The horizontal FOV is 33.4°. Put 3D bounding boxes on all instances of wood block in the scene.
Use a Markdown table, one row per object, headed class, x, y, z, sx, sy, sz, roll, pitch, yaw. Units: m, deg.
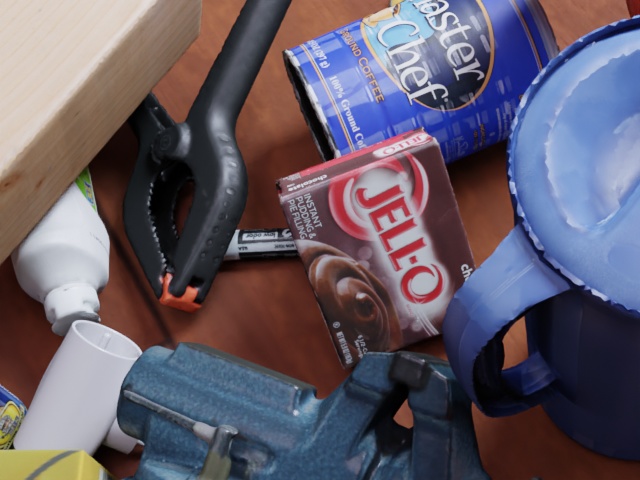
| class | x | y | z | sx | sy | sz | roll | pitch | yaw |
| --- | --- | --- | --- | --- | --- | --- | --- | --- | --- |
| wood block | -0.160 | -0.089 | 0.588 | 0.091 | 0.090 | 0.206 | 33 | 67 | 6 |

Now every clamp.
| class | x | y | z | sx | sy | sz | roll | pitch | yaw |
| --- | --- | --- | --- | --- | --- | --- | --- | --- | --- |
| clamp | -0.091 | -0.058 | 0.671 | 0.165 | 0.036 | 0.210 | -8 | 71 | 39 |

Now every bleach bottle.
| class | x | y | z | sx | sy | sz | roll | pitch | yaw |
| --- | --- | --- | --- | --- | --- | --- | --- | --- | --- |
| bleach bottle | -0.181 | -0.058 | 0.664 | 0.068 | 0.102 | 0.251 | -23 | 62 | 4 |

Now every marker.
| class | x | y | z | sx | sy | sz | roll | pitch | yaw |
| --- | --- | --- | --- | --- | --- | --- | --- | --- | --- |
| marker | -0.004 | 0.001 | 0.651 | 0.121 | 0.020 | 0.020 | -3 | 63 | 9 |

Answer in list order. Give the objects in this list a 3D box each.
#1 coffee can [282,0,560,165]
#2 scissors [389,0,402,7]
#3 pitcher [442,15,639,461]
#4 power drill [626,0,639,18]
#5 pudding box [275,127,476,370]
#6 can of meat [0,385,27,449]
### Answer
| class | x | y | z | sx | sy | sz | roll | pitch | yaw |
| --- | --- | --- | --- | --- | --- | --- | --- | --- | --- |
| coffee can | 0.061 | -0.093 | 0.639 | 0.140 | 0.103 | 0.103 | -24 | 62 | -2 |
| scissors | 0.089 | -0.219 | 0.739 | 0.096 | 0.016 | 0.201 | -40 | 23 | 34 |
| pitcher | 0.143 | 0.025 | 0.486 | 0.149 | 0.243 | 0.145 | 8 | 65 | 14 |
| power drill | 0.168 | -0.101 | 0.584 | 0.184 | 0.187 | 0.057 | -45 | 35 | -15 |
| pudding box | 0.035 | 0.005 | 0.593 | 0.090 | 0.113 | 0.039 | -20 | 24 | 0 |
| can of meat | -0.216 | 0.115 | 0.594 | 0.057 | 0.084 | 0.102 | 21 | 69 | 19 |
